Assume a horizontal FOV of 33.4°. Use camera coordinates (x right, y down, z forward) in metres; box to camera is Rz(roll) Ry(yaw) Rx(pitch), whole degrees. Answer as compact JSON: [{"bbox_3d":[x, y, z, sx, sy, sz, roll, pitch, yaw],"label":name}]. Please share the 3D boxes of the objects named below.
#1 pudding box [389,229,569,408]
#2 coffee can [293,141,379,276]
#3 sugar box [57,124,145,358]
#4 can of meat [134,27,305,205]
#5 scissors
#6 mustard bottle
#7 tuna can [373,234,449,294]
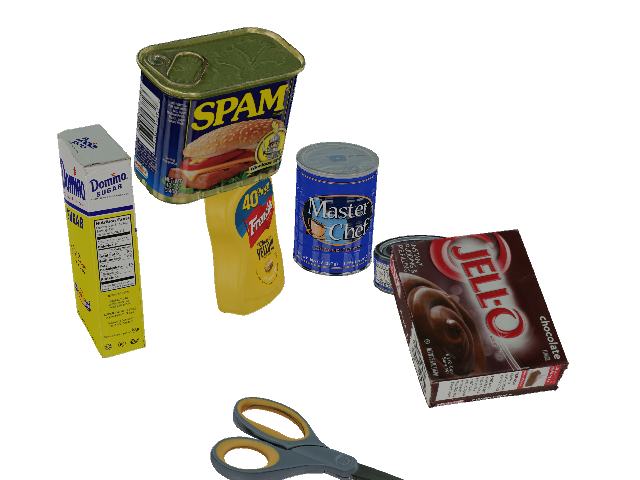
[{"bbox_3d":[0.100,0.049,0.698,0.090,0.113,0.039,-8,-36,-7],"label":"pudding box"},{"bbox_3d":[0.018,-0.041,1.344,0.103,0.140,0.103,2,27,-1],"label":"coffee can"},{"bbox_3d":[-0.185,0.000,0.902,0.048,0.176,0.093,-14,28,-22],"label":"sugar box"},{"bbox_3d":[-0.066,-0.077,0.666,0.101,0.084,0.057,-19,48,-34],"label":"can of meat"},{"bbox_3d":[0.000,0.180,0.814,0.202,0.016,0.096,27,39,31],"label":"scissors"},{"bbox_3d":[-0.082,-0.025,1.118,0.058,0.191,0.096,7,26,28],"label":"mustard bottle"},{"bbox_3d":[0.091,0.022,0.979,0.086,0.034,0.086,-3,17,1],"label":"tuna can"}]
